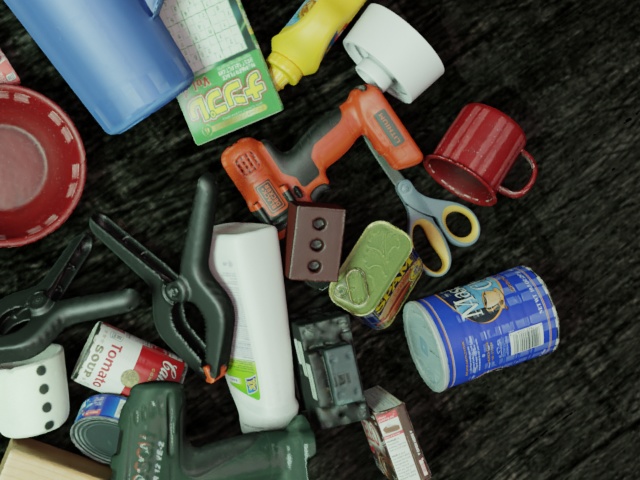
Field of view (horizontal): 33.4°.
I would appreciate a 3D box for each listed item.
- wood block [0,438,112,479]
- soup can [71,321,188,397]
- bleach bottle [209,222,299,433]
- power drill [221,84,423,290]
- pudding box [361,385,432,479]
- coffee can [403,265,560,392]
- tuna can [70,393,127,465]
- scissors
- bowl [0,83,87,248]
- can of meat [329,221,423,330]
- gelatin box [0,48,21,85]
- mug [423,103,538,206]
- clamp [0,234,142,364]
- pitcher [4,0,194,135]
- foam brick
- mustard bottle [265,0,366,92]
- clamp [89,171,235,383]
[{"bbox_3d":[-0.229,0.277,1.078,0.206,0.091,0.090,22,85,-13],"label":"wood block"},{"bbox_3d":[-0.195,0.133,1.096,0.102,0.068,0.068,26,84,-12],"label":"soup can"},{"bbox_3d":[-0.072,0.110,1.120,0.067,0.103,0.251,-15,102,-36],"label":"bleach bottle"},{"bbox_3d":[0.014,-0.064,1.143,0.187,0.057,0.184,-35,100,-6],"label":"power drill"},{"bbox_3d":[0.075,0.209,1.140,0.039,0.114,0.090,-22,95,-11],"label":"pudding box"},{"bbox_3d":[0.175,0.096,1.168,0.140,0.103,0.103,-17,95,-13],"label":"coffee can"},{"bbox_3d":[-0.207,0.194,1.085,0.086,0.086,0.033,27,45,-13],"label":"tuna can"},{"bbox_3d":[0.115,-0.058,1.195,0.096,0.016,0.202,-21,96,-11],"label":"scissors"},{"bbox_3d":[-0.317,-0.073,1.067,0.162,0.055,0.162,0,91,-17],"label":"bowl"},{"bbox_3d":[0.063,0.041,1.143,0.057,0.084,0.102,30,83,23],"label":"can of meat"},{"bbox_3d":[-0.355,-0.179,1.072,0.073,0.030,0.089,-30,97,-12],"label":"gelatin box"},{"bbox_3d":[0.183,-0.091,1.170,0.117,0.093,0.081,30,78,16],"label":"mug"},{"bbox_3d":[-0.262,0.071,1.049,0.171,0.120,0.039,-43,137,-21],"label":"clamp"},{"bbox_3d":[-0.223,-0.235,1.050,0.144,0.149,0.243,-39,103,-24],"label":"pitcher"},{"bbox_3d":[-0.007,0.001,1.094,0.053,0.051,0.078,4,99,-12],"label":"foam brick"},{"bbox_3d":[0.002,-0.234,1.125,0.058,0.096,0.191,39,82,-13],"label":"mustard bottle"},{"bbox_3d":[-0.133,0.040,1.073,0.165,0.036,0.210,-25,92,33],"label":"clamp"}]
